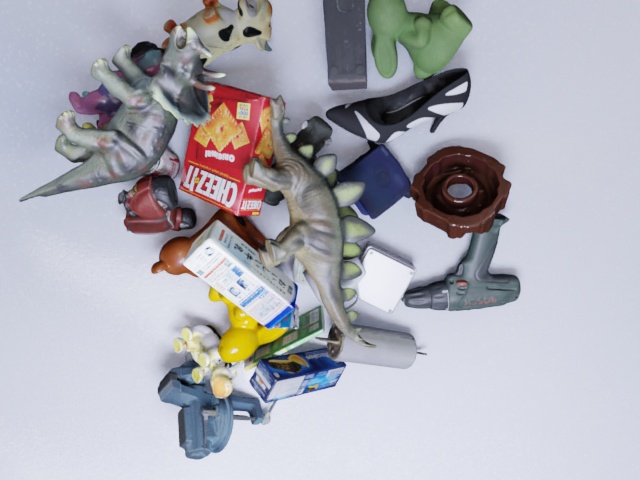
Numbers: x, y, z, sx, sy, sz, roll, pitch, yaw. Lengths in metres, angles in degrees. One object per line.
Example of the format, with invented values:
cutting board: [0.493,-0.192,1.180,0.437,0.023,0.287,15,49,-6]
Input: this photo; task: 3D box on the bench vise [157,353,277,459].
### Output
bench vise: [-0.212,0.343,1.116,0.240,0.224,0.128,17,119,-35]

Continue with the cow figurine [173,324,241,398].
cow figurine: [-0.214,0.242,1.086,0.167,0.098,0.068,47,118,24]

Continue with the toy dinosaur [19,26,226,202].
toy dinosaur: [-0.320,-0.182,0.906,0.192,0.131,0.404,35,103,-11]

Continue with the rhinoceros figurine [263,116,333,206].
rhinoceros figurine: [-0.051,-0.150,1.005,0.073,0.112,0.190,40,110,-5]

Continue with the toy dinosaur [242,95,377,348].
toy dinosaur: [-0.008,-0.014,0.926,0.199,0.105,0.470,-15,102,-17]

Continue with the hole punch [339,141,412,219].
hole punch: [0.105,-0.111,1.022,0.116,0.092,0.142,-36,96,6]

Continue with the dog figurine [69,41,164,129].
dog figurine: [-0.333,-0.253,0.994,0.219,0.108,0.191,-20,101,4]

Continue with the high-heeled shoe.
high-heeled shoe: [0.143,-0.252,0.962,0.249,0.086,0.145,1,142,-14]

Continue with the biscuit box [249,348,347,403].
biscuit box: [-0.039,0.264,1.067,0.063,0.202,0.059,41,115,36]

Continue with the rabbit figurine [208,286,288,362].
rabbit figurine: [-0.151,0.159,1.072,0.162,0.122,0.173,20,71,-36]

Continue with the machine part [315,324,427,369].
machine part: [0.104,0.212,1.079,0.243,0.079,0.079,11,105,-22]

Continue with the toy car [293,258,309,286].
toy car: [-0.002,-0.003,1.066,0.073,0.056,0.201,15,104,-2]

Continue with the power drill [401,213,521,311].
power drill: [0.282,0.044,1.056,0.232,0.086,0.207,3,100,1]

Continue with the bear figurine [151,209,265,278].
bear figurine: [-0.219,0.026,1.050,0.196,0.120,0.132,-36,103,11]

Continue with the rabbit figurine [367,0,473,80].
rabbit figurine: [0.150,-0.369,0.944,0.170,0.121,0.159,24,126,-18]

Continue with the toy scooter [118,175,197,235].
toy scooter: [-0.323,-0.058,1.012,0.135,0.183,0.075,-8,67,3]

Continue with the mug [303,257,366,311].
mug: [0.038,0.079,1.019,0.107,0.081,0.109,-33,89,1]

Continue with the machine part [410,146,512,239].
machine part: [0.258,-0.089,0.990,0.179,0.056,0.179,-5,62,9]

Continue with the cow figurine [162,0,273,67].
cow figurine: [-0.170,-0.370,0.960,0.195,0.127,0.085,-23,60,21]

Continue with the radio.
radio: [0.045,-0.380,0.934,0.073,0.131,0.229,-3,103,5]
